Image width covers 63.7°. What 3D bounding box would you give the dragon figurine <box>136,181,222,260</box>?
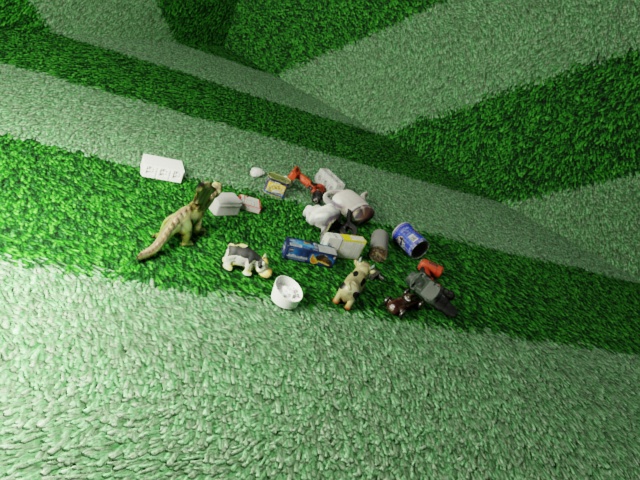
[{"bbox_3d":[-0.424,-0.093,1.645,0.122,0.239,0.417,31,25,2],"label":"dragon figurine"}]

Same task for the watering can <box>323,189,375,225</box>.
[{"bbox_3d":[0.169,-0.168,2.393,0.349,0.102,0.228,-7,41,-45],"label":"watering can"}]

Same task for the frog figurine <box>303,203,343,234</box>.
[{"bbox_3d":[0.007,-0.108,2.140,0.139,0.120,0.161,-37,65,-18],"label":"frog figurine"}]
